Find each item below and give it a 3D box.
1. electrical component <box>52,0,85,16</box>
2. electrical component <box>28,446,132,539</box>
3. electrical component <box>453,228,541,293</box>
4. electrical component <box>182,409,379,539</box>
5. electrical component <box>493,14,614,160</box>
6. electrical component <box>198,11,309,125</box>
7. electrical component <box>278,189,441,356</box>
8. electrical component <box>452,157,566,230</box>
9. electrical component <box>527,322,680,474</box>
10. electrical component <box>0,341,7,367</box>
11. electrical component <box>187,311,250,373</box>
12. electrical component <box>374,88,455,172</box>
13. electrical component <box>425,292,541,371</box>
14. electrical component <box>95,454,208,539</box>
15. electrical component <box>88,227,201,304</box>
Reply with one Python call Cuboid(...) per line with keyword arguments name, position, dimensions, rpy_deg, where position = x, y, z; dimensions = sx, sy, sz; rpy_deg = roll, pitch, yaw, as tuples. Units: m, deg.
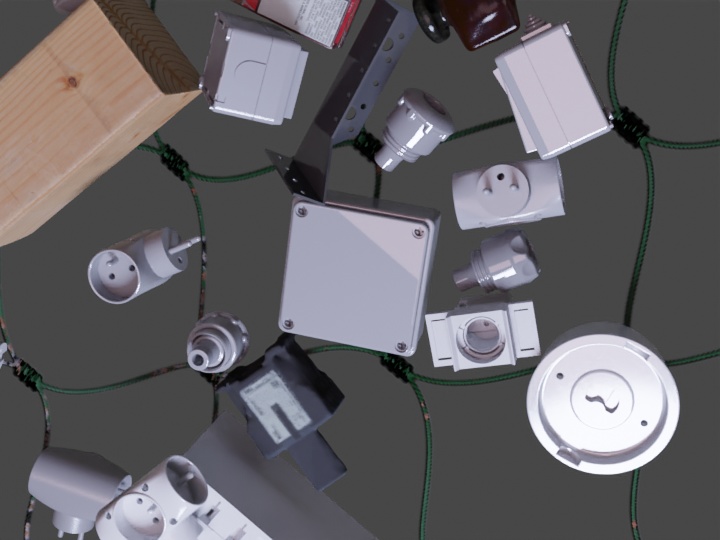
Cuboid(name="electrical component", position=(-0.218, -0.229, 0.825), dimensions=(0.048, 0.048, 0.062), rpy_deg=(-15, 93, 16))
Cuboid(name="electrical component", position=(-0.247, 0.203, 0.941), dimensions=(0.077, 0.044, 0.079), rpy_deg=(17, 107, 8))
Cuboid(name="electrical component", position=(0.101, -0.003, 0.809), dimensions=(0.062, 0.043, 0.043), rpy_deg=(-23, 98, 19))
Cuboid(name="electrical component", position=(-0.073, 0.212, 0.871), dimensions=(0.186, 0.105, 0.060), rpy_deg=(40, 109, 1))
Cuboid(name="electrical component", position=(0.132, -0.132, 0.759), dimensions=(0.061, 0.061, 0.096), rpy_deg=(-24, 98, 18))
Cuboid(name="electrical component", position=(-0.080, -0.150, 0.795), dimensions=(0.061, 0.096, 0.061), rpy_deg=(10, 108, -19))
Cuboid(name="electrical component", position=(0.000, 0.000, 0.826), dimensions=(0.109, 0.056, 0.108), rpy_deg=(11, 106, 10))
Cuboid(name="electrical component", position=(0.106, -0.056, 0.775), dimensions=(0.077, 0.079, 0.044), rpy_deg=(-8, 89, 15))
Cuboid(name="electrical component", position=(0.181, 0.090, 0.805), dimensions=(0.108, 0.060, 0.108), rpy_deg=(3, 105, 12))
Cuboid(name="electrical component", position=(-0.335, 0.071, 0.931), dimensions=(0.046, 0.040, 0.040), rpy_deg=(21, 108, 1))
Cuboid(name="electrical component", position=(-0.119, 0.063, 0.866), dimensions=(0.048, 0.062, 0.048), rpy_deg=(3, 105, 12))
Cuboid(name="electrical component", position=(0.036, -0.101, 0.799), dimensions=(0.048, 0.048, 0.062), rpy_deg=(42, 116, 0))
Cuboid(name="electrical component", position=(0.094, 0.044, 0.811), dimensions=(0.081, 0.064, 0.042), rpy_deg=(-7, 103, 15))
Cuboid(name="electrical component", position=(-0.144, 0.190, 0.801), dimensions=(0.077, 0.044, 0.079), rpy_deg=(-38, 93, 19))
Cuboid(name="electrical component", position=(-0.163, -0.010, 0.850), dimensions=(0.079, 0.077, 0.043), rpy_deg=(-21, 98, 17))
